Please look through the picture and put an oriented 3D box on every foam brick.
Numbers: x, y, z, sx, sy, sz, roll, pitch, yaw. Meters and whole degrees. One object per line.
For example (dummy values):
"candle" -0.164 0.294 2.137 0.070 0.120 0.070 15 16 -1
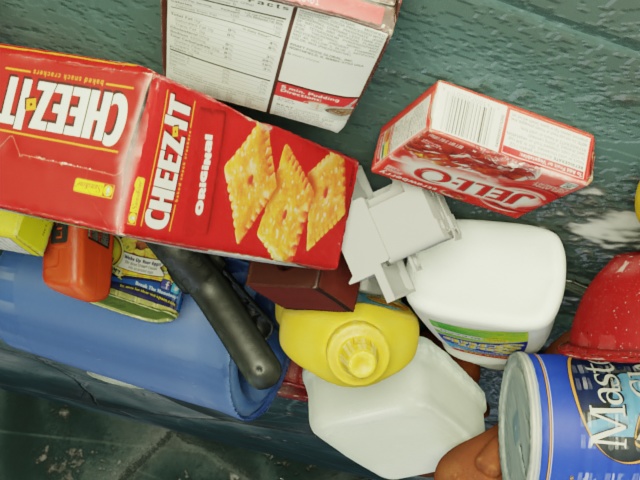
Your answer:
"foam brick" -0.004 0.001 0.661 0.053 0.078 0.051 0 159 31

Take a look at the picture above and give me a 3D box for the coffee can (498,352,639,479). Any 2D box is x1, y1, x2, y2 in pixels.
"coffee can" 0.199 0.128 0.716 0.140 0.103 0.103 1 164 -2

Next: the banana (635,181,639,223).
"banana" 0.186 -0.031 0.492 0.069 0.037 0.198 -16 165 -1

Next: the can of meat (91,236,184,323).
"can of meat" -0.139 0.006 0.767 0.102 0.084 0.058 22 160 -31

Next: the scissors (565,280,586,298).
"scissors" 0.259 0.061 0.772 0.096 0.016 0.201 -3 158 40

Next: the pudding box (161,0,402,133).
"pudding box" -0.019 -0.089 0.442 0.090 0.039 0.113 15 162 -5

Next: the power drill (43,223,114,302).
"power drill" -0.227 0.002 0.677 0.188 0.184 0.057 0 170 10

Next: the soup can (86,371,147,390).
"soup can" -0.184 0.088 1.046 0.068 0.102 0.068 12 162 4

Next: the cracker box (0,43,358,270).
"cracker box" -0.097 -0.038 0.516 0.164 0.072 0.213 11 178 24

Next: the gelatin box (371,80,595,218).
"gelatin box" 0.081 -0.042 0.536 0.089 0.030 0.073 17 163 -15

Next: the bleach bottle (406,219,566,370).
"bleach bottle" 0.128 0.054 0.770 0.103 0.068 0.250 7 165 17

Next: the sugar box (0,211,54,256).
"sugar box" -0.238 -0.052 0.633 0.176 0.093 0.048 9 163 11

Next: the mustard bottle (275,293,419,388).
"mustard bottle" 0.019 0.061 0.750 0.096 0.058 0.191 5 -171 -5

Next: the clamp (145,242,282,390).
"clamp" -0.080 0.021 0.730 0.171 0.039 0.120 56 176 -3

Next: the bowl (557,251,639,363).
"bowl" 0.211 0.032 0.589 0.162 0.055 0.162 -4 180 0

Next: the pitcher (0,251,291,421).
"pitcher" -0.146 0.068 0.894 0.243 0.149 0.144 10 -174 21

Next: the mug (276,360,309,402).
"mug" -0.038 0.101 1.011 0.117 0.081 0.093 11 164 5
